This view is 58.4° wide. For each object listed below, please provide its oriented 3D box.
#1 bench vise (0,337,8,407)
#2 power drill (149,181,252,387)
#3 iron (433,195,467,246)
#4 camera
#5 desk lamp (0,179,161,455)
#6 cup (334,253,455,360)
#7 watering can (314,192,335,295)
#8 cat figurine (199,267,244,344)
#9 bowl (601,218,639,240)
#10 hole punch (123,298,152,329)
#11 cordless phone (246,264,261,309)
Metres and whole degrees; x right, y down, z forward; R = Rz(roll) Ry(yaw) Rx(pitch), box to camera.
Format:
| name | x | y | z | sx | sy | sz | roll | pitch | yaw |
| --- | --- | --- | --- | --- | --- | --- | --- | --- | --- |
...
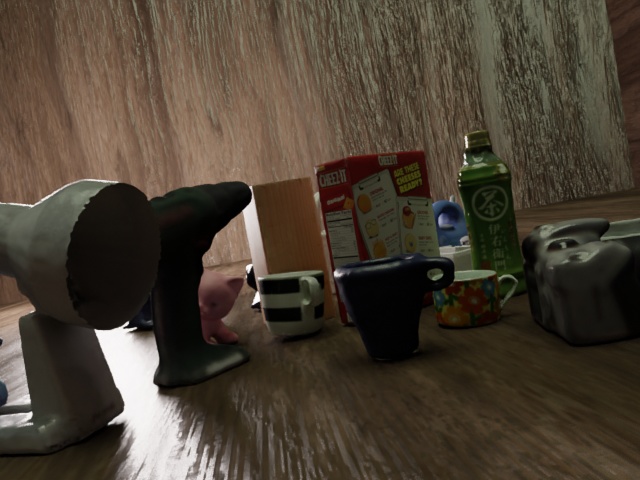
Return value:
| name | x | y | z | sx | sy | sz | roll | pitch | yaw |
| --- | --- | --- | --- | --- | --- | --- | --- | --- | --- |
| bench vise | -0.351 | 0.080 | 0.478 | 0.121 | 0.220 | 0.207 | -11 | 2 | -10 |
| power drill | -0.144 | 0.043 | 0.635 | 0.075 | 0.208 | 0.230 | -8 | 3 | 36 |
| iron | 0.269 | -0.023 | 1.268 | 0.118 | 0.141 | 0.259 | -9 | 3 | 32 |
| camera | 0.271 | 0.027 | 0.541 | 0.136 | 0.101 | 0.143 | -10 | 2 | 7 |
| desk lamp | -0.233 | 0.062 | 0.488 | 0.202 | 0.213 | 0.118 | -9 | 3 | 18 |
| cup | 0.078 | 0.064 | 0.556 | 0.117 | 0.095 | 0.092 | -9 | 3 | 24 |
| watering can | 0.009 | 0.004 | 1.092 | 0.172 | 0.194 | 0.101 | -10 | 3 | 8 |
| cat figurine | -0.157 | 0.086 | 0.761 | 0.127 | 0.118 | 0.067 | -8 | 3 | 37 |
| bowl | 0.361 | 0.020 | 0.657 | 0.167 | 0.075 | 0.167 | -10 | 2 | 1 |
| hole punch | -0.311 | 0.115 | 1.072 | 0.100 | 0.091 | 0.109 | -8 | 3 | 42 |
| cordless phone | -0.075 | 0.027 | 1.010 | 0.094 | 0.185 | 0.147 | -12 | 3 | -42 |
